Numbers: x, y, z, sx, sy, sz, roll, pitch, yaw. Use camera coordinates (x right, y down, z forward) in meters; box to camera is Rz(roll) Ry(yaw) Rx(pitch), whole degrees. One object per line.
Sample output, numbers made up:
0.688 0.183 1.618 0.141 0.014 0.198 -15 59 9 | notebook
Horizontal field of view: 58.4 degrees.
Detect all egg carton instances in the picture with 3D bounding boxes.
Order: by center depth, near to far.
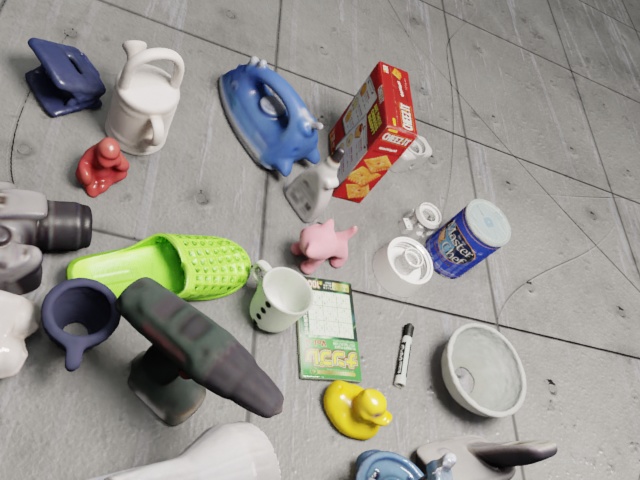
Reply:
-0.423 0.105 0.686 0.151 0.069 0.107 19 53 -19 | egg carton

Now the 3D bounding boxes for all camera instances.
-0.378 -0.010 0.765 0.137 0.100 0.143 1 61 -29 | camera

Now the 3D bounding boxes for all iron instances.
-0.092 -0.251 1.055 0.119 0.141 0.258 -30 78 -39 | iron

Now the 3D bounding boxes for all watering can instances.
-0.278 -0.236 0.905 0.173 0.193 0.101 49 50 7 | watering can

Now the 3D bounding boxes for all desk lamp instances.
-0.170 0.284 0.623 0.204 0.213 0.118 -3 62 -31 | desk lamp

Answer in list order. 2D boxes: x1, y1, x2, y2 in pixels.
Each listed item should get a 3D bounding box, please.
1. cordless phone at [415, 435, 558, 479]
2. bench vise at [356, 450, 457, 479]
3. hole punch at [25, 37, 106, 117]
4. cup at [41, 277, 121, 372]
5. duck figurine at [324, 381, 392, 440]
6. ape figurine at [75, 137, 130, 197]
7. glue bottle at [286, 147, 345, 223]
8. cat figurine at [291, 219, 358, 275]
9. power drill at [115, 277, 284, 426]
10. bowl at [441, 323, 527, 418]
0.245 0.326 0.852 0.148 0.184 0.094 -3 62 -31 | cordless phone
0.116 0.363 0.732 0.122 0.219 0.207 2 60 -28 | bench vise
-0.406 -0.270 0.921 0.101 0.091 0.108 -28 77 -39 | hole punch
-0.308 0.119 0.727 0.092 0.094 0.117 11 56 -24 | cup
0.062 0.248 0.862 0.104 0.086 0.078 42 49 0 | duck figurine
-0.328 -0.120 0.870 0.078 0.092 0.076 0 61 -29 | ape figurine
0.000 -0.103 0.994 0.037 0.173 0.078 -24 74 -38 | glue bottle
0.009 0.003 0.967 0.128 0.117 0.067 -15 69 -36 | cat figurine
-0.163 0.156 0.711 0.229 0.208 0.076 43 49 1 | power drill
0.271 0.234 0.998 0.168 0.074 0.167 15 55 -21 | bowl
